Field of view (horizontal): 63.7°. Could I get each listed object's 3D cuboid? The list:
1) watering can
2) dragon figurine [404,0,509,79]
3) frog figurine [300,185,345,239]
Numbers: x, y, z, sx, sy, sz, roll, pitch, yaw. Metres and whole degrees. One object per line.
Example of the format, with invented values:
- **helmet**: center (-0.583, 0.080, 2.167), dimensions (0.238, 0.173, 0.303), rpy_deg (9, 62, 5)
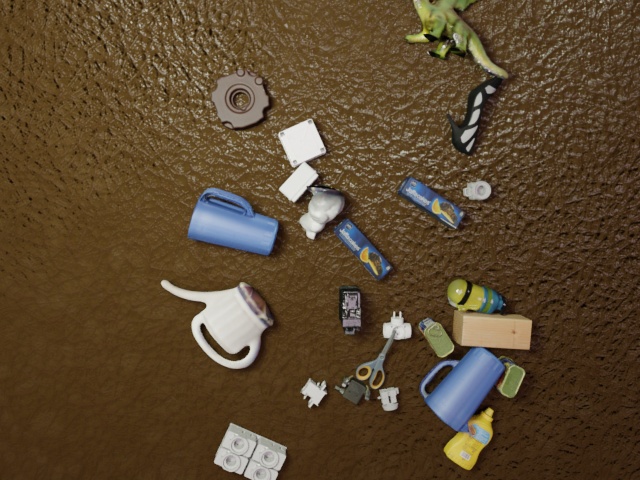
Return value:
- **watering can**: center (-0.282, 0.205, 1.490), dimensions (0.225, 0.347, 0.104), rpy_deg (-37, 4, -3)
- **dragon figurine**: center (0.404, -0.652, 1.519), dimensions (0.410, 0.244, 0.121), rpy_deg (24, -8, -5)
- **frog figurine**: center (0.005, -0.075, 1.487), dimensions (0.123, 0.158, 0.138), rpy_deg (8, 11, 1)
